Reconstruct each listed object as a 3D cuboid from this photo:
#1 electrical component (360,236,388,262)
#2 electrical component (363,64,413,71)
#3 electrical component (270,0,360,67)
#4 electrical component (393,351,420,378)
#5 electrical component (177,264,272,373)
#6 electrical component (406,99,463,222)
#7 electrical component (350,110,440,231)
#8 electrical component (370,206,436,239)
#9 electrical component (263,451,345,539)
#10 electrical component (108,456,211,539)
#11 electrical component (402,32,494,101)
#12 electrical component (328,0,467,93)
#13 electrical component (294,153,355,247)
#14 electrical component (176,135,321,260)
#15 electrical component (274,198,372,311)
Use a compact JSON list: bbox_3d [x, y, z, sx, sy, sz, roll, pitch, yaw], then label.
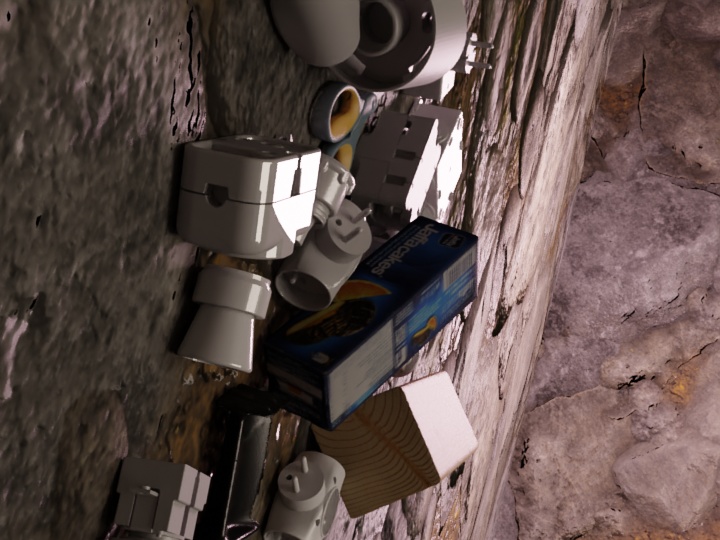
[{"bbox_3d":[0.000,0.000,0.888,0.045,0.045,0.055,-14,115,-73],"label":"electrical component"},{"bbox_3d":[0.016,-0.165,0.801,0.055,0.055,0.047,-41,144,-65],"label":"electrical component"},{"bbox_3d":[-0.022,-0.181,0.670,0.077,0.043,0.079,68,37,-64],"label":"electrical component"},{"bbox_3d":[0.032,0.077,1.066,0.055,0.048,0.066,61,43,-57],"label":"electrical component"},{"bbox_3d":[-0.079,0.028,0.629,0.045,0.045,0.055,42,61,-73],"label":"electrical component"},{"bbox_3d":[0.065,-0.101,1.035,0.099,0.048,0.099,85,24,-49],"label":"electrical component"},{"bbox_3d":[0.027,-0.083,0.898,0.050,0.056,0.089,77,30,-57],"label":"electrical component"},{"bbox_3d":[0.042,-0.008,0.958,0.076,0.047,0.083,41,52,-25],"label":"electrical component"},{"bbox_3d":[-0.045,0.180,0.866,0.079,0.044,0.077,86,22,-48],"label":"electrical component"},{"bbox_3d":[-0.112,0.137,0.595,0.066,0.048,0.055,63,34,-67],"label":"electrical component"},{"bbox_3d":[0.083,-0.198,0.970,0.047,0.076,0.083,-53,151,-57],"label":"electrical component"},{"bbox_3d":[0.019,-0.168,0.730,0.064,0.099,0.099,-38,138,-58],"label":"electrical component"},{"bbox_3d":[-0.035,-0.047,0.730,0.048,0.048,0.062,64,47,-66],"label":"electrical component"},{"bbox_3d":[-0.063,-0.042,0.614,0.095,0.054,0.059,-31,131,-69],"label":"electrical component"},{"bbox_3d":[-0.018,-0.019,0.766,0.079,0.044,0.077,-35,-156,48],"label":"electrical component"}]
